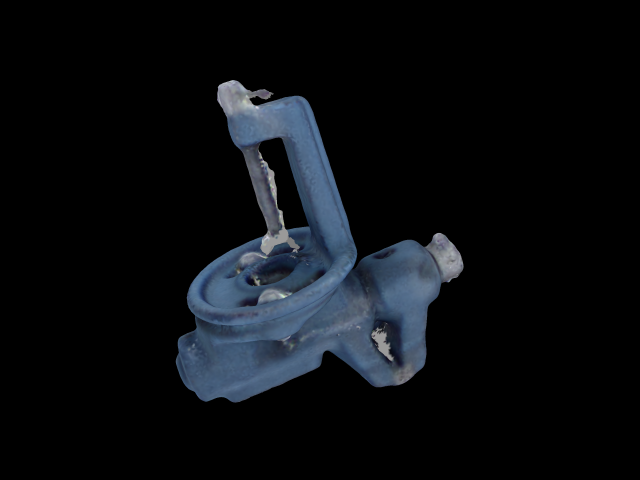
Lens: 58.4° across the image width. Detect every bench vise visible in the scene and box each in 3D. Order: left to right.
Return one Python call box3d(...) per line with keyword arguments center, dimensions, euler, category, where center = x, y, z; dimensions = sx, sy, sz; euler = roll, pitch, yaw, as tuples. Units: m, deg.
box3d(center=(-0.003, -0.002, 0.409), dimensions=(0.208, 0.220, 0.121), euler=(-13, 22, -33), category="bench vise")
